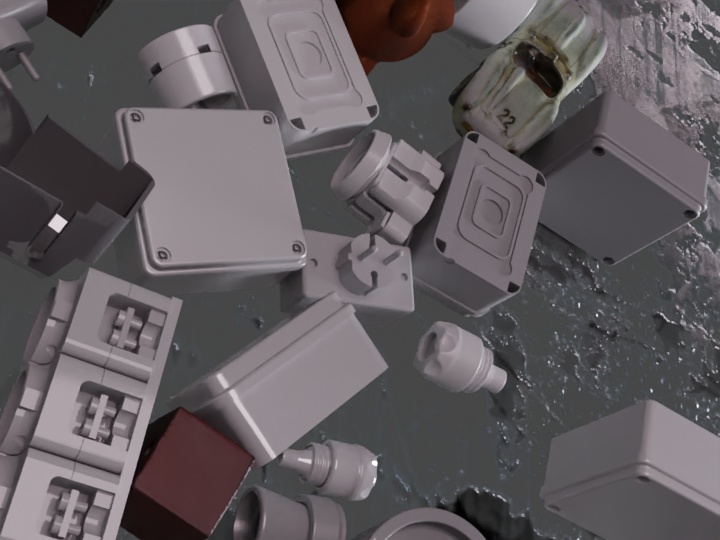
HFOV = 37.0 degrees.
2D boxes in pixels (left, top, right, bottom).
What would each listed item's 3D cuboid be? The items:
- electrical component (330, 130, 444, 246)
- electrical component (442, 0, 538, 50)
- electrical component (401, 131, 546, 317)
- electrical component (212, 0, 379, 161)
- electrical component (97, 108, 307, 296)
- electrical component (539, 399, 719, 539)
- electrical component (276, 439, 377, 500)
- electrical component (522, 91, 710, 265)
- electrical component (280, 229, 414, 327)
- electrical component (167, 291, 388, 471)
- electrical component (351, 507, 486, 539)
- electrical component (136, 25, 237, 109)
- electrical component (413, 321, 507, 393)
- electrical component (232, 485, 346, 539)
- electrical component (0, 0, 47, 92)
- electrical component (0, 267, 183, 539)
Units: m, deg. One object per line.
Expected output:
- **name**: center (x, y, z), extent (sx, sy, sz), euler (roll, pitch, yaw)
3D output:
- **electrical component**: center (0.017, -0.061, 0.754), extent (0.057, 0.058, 0.078), euler (37, 56, -16)
- **electrical component**: center (0.105, -0.226, 0.848), extent (0.060, 0.108, 0.108), euler (28, 58, -26)
- **electrical component**: center (0.080, -0.032, 0.779), extent (0.078, 0.057, 0.113), euler (30, 58, -17)
- **electrical component**: center (-0.047, -0.136, 0.747), extent (0.078, 0.057, 0.113), euler (-15, 78, -34)
- **electrical component**: center (-0.100, -0.043, 0.677), extent (0.109, 0.056, 0.108), euler (-4, 72, -32)
- **electrical component**: center (0.201, 0.148, 0.744), extent (0.109, 0.109, 0.056), euler (29, 55, -17)
- **electrical component**: center (-0.022, 0.122, 0.667), extent (0.061, 0.035, 0.035), euler (17, 62, -22)
- **electrical component**: center (0.192, -0.068, 0.830), extent (0.109, 0.109, 0.056), euler (31, 55, -16)
- **electrical component**: center (0.000, 0.000, 0.706), extent (0.083, 0.076, 0.047), euler (9, 66, -28)
- **electrical component**: center (-0.050, 0.069, 0.646), extent (0.113, 0.078, 0.057), euler (-35, 92, -36)
- **electrical component**: center (0.029, 0.202, 0.648), extent (0.108, 0.060, 0.108), euler (12, 65, -26)
- **electrical component**: center (-0.113, -0.127, 0.707), extent (0.055, 0.055, 0.047), euler (-22, 86, -35)
- **electrical component**: center (0.072, 0.065, 0.742), extent (0.062, 0.043, 0.043), euler (27, 58, -19)
- **electrical component**: center (-0.042, 0.153, 0.636), extent (0.055, 0.045, 0.045), euler (16, 63, -25)
- **electrical component**: center (-0.225, -0.144, 0.653), extent (0.077, 0.043, 0.079), euler (-32, 88, -36)
- **electrical component**: center (-0.156, 0.084, 0.569), extent (0.062, 0.089, 0.150), euler (23, 60, -21)
